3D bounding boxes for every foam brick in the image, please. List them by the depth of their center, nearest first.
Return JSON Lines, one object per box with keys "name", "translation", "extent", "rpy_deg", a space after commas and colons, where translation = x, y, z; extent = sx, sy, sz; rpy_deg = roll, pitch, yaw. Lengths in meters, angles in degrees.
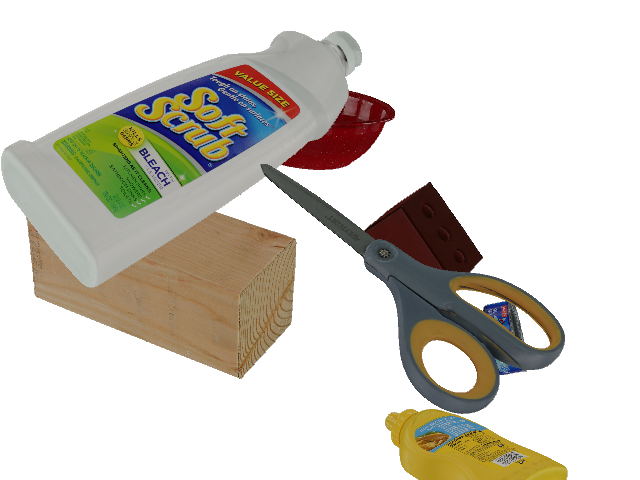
{"name": "foam brick", "translation": [0.082, 0.005, 0.857], "extent": [0.051, 0.078, 0.052], "rpy_deg": [-34, 3, 40]}

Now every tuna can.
{"name": "tuna can", "translation": [0.217, 0.114, 1.251], "extent": [0.034, 0.086, 0.086], "rpy_deg": [-12, -3, 15]}

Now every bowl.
{"name": "bowl", "translation": [-0.013, -0.106, 1.003], "extent": [0.162, 0.055, 0.162], "rpy_deg": [6, 20, -2]}

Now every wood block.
{"name": "wood block", "translation": [-0.133, 0.024, 0.893], "extent": [0.206, 0.090, 0.090], "rpy_deg": [18, 36, 21]}

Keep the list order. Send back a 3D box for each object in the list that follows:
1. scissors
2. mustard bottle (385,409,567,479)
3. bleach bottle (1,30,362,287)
{"name": "scissors", "translation": [0.032, 0.026, 0.577], "extent": [0.202, 0.016, 0.096], "rpy_deg": [25, 51, 15]}
{"name": "mustard bottle", "translation": [0.133, 0.208, 1.023], "extent": [0.096, 0.058, 0.192], "rpy_deg": [-14, 24, -38]}
{"name": "bleach bottle", "translation": [-0.077, -0.076, 0.707], "extent": [0.250, 0.102, 0.068], "rpy_deg": [-36, -10, -25]}
